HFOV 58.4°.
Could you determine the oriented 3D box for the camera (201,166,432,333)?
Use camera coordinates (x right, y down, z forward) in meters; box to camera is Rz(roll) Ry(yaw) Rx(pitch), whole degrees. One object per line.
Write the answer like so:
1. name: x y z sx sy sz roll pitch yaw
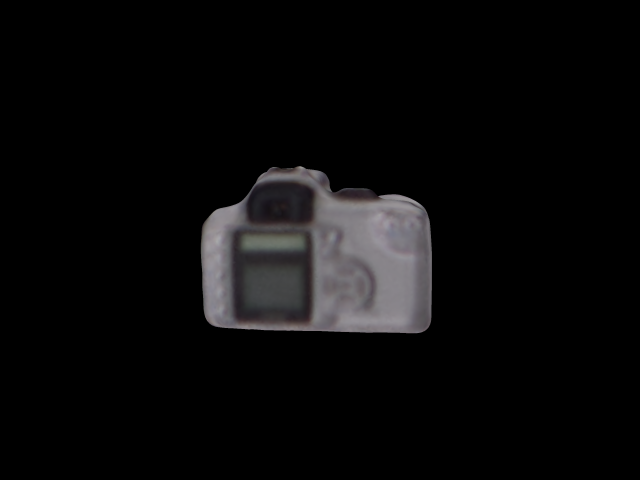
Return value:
1. camera: 0.004 0.001 0.400 0.143 0.101 0.137 1 5 8
